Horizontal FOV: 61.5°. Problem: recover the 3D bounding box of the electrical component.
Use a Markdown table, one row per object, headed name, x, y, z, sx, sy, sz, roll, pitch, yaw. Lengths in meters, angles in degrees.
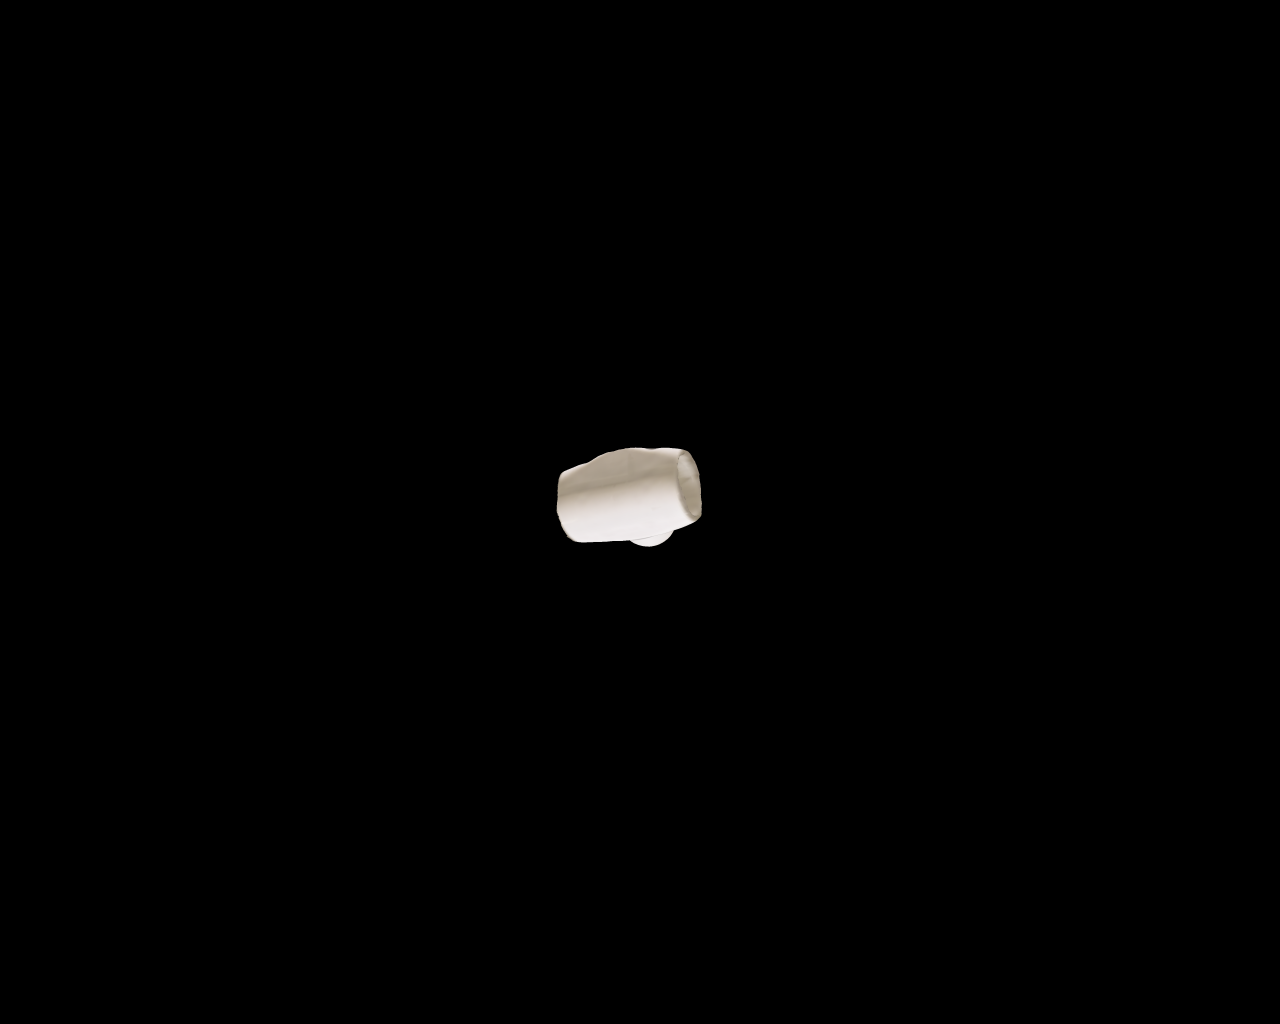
| name | x | y | z | sx | sy | sz | roll | pitch | yaw |
| --- | --- | --- | --- | --- | --- | --- | --- | --- | --- |
| electrical component | 0.001 | -0.003 | 0.650 | 0.077 | 0.044 | 0.079 | -10 | -28 | 20 |
